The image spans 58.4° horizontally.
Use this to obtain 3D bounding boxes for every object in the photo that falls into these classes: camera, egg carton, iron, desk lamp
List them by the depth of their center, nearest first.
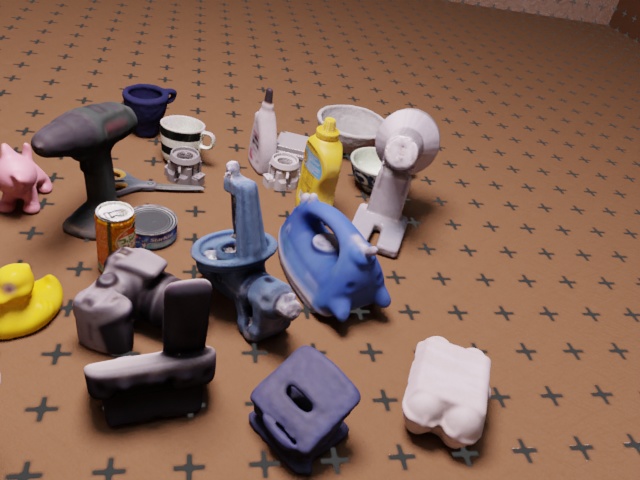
[{"bbox_3d":[0.166,0.194,0.743,0.107,0.069,0.150,18,36,8],"label":"egg carton"},{"bbox_3d":[-0.227,0.078,0.757,0.136,0.101,0.143,19,36,9],"label":"camera"},{"bbox_3d":[0.008,0.003,0.894,0.119,0.141,0.257,-13,43,-31],"label":"iron"},{"bbox_3d":[0.138,-0.114,1.030,0.118,0.213,0.203,17,36,7],"label":"desk lamp"}]

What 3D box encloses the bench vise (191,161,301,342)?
[{"bbox_3d":[-0.087,0.013,0.785,0.207,0.220,0.122,28,38,20],"label":"bench vise"}]

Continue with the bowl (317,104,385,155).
[{"bbox_3d":[0.070,-0.241,1.302,0.167,0.075,0.167,8,36,-6],"label":"bowl"}]

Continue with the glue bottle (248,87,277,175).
[{"bbox_3d":[-0.110,-0.220,1.135,0.037,0.173,0.078,-11,41,-28],"label":"glue bottle"}]

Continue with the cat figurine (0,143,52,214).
[{"bbox_3d":[-0.482,-0.107,0.919,0.067,0.118,0.127,4,37,-12],"label":"cat figurine"}]

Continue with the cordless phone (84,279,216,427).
[{"bbox_3d":[-0.190,0.114,0.647,0.148,0.185,0.094,-8,40,-25],"label":"cordless phone"}]

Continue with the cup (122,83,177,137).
[{"bbox_3d":[-0.352,-0.269,1.197,0.091,0.095,0.118,35,42,29],"label":"cup"}]

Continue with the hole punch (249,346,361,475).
[{"bbox_3d":[-0.019,0.195,0.669,0.101,0.091,0.108,-24,49,-40],"label":"hole punch"}]

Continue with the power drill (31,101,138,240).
[{"bbox_3d":[-0.354,-0.111,0.884,0.075,0.208,0.229,14,36,3],"label":"power drill"}]

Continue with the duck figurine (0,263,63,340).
[{"bbox_3d":[-0.385,0.067,0.738,0.077,0.086,0.105,28,39,21],"label":"duck figurine"}]
